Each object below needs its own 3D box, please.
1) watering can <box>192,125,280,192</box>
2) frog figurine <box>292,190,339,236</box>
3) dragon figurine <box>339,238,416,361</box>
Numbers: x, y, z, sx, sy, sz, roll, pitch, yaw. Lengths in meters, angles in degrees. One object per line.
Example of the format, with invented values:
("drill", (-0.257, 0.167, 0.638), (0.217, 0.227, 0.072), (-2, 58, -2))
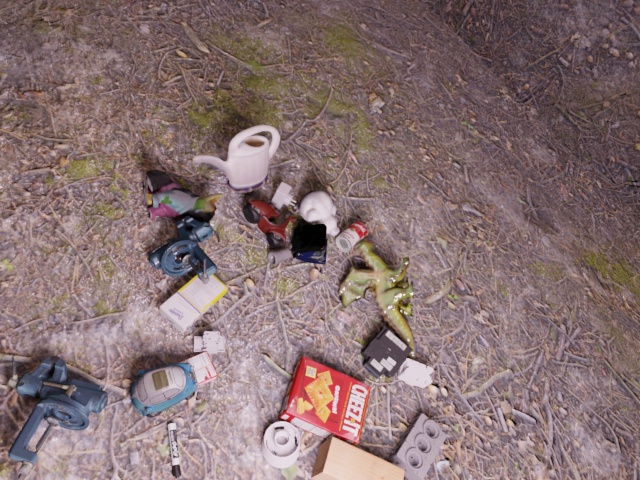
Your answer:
("watering can", (-0.265, -0.250, 1.668), (0.105, 0.219, 0.352), (35, 48, 28))
("frog figurine", (0.005, -0.087, 1.732), (0.138, 0.120, 0.162), (-5, 45, -49))
("dragon figurine", (0.179, 0.178, 1.645), (0.243, 0.120, 0.419), (1, 63, -2))
